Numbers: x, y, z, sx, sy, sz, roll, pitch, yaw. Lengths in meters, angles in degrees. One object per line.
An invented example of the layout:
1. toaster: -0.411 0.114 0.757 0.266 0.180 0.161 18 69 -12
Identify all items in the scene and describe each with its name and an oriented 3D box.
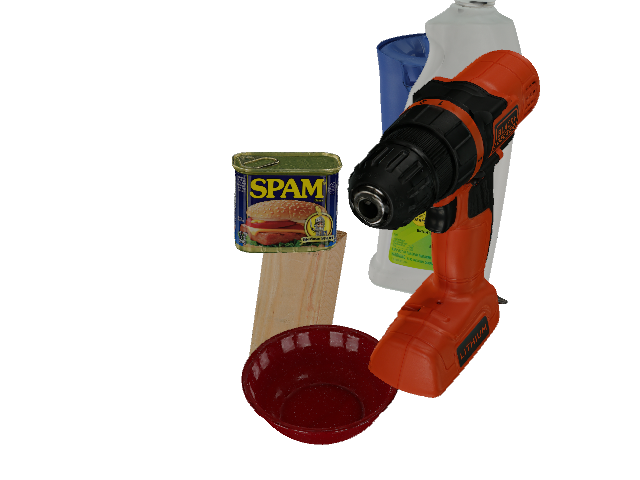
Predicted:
1. wood block: -0.033 0.086 1.437 0.090 0.206 0.090 14 20 13
2. bleach bottle: 0.100 -0.081 0.842 0.103 0.251 0.068 10 23 14
3. bowl: 0.001 0.158 1.098 0.162 0.055 0.162 -2 35 1
4. power drill: 0.069 -0.002 0.626 0.057 0.188 0.184 22 39 25
5. can of meat: -0.033 -0.036 1.005 0.102 0.084 0.057 0 21 -5
6. pitcher: 0.130 -0.091 1.104 0.149 0.243 0.145 -9 25 -17
